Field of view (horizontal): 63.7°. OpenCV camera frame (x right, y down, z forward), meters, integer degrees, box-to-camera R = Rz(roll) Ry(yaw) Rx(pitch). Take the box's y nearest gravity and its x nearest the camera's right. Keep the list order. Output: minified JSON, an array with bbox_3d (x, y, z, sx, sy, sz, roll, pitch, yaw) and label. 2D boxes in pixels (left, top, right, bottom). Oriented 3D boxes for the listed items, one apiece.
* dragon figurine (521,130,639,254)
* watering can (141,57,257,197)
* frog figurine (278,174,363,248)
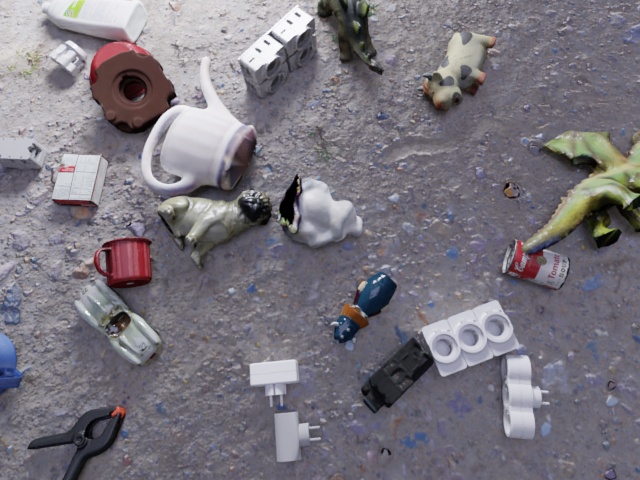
[{"bbox_3d":[0.534,-0.121,1.018,0.411,0.119,0.248,-15,49,-6],"label":"dragon figurine"},{"bbox_3d":[-0.236,-0.236,1.094,0.225,0.102,0.353,18,70,9],"label":"watering can"},{"bbox_3d":[0.003,-0.052,1.029,0.159,0.120,0.140,12,57,-30],"label":"frog figurine"}]
